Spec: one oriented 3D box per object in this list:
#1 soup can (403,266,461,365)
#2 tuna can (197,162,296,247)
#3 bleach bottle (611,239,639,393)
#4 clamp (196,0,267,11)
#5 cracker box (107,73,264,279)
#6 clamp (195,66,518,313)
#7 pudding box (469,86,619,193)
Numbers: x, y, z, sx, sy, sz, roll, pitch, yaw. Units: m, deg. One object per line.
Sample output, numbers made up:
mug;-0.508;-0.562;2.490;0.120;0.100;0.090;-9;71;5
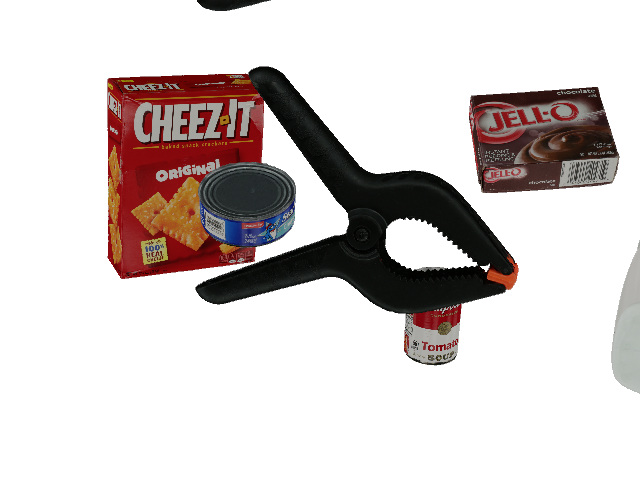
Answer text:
soup can;0.137;0.092;1.303;0.068;0.102;0.068;1;24;-1
tuna can;-0.064;-0.032;0.940;0.086;0.034;0.086;1;38;-1
bleach bottle;0.265;0.034;0.742;0.103;0.068;0.250;10;21;19
clamp;0.015;-0.145;0.533;0.171;0.039;0.120;1;41;7
cracker box;-0.151;-0.072;1.190;0.164;0.214;0.072;-6;26;-25
clamp;0.027;-0.018;0.690;0.210;0.165;0.036;12;17;11
pudding box;0.186;-0.086;0.903;0.113;0.090;0.039;-3;-42;1
